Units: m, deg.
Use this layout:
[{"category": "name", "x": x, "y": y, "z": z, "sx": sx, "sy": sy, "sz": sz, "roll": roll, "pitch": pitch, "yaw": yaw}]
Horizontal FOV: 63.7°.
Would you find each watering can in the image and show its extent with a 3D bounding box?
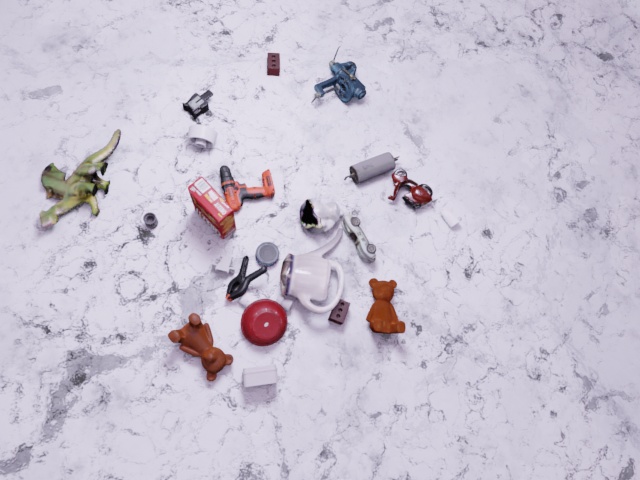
[{"category": "watering can", "x": -0.023, "y": 0.095, "z": 1.819, "sx": 0.224, "sy": 0.101, "sz": 0.356, "roll": 10, "pitch": 56, "yaw": -5}]

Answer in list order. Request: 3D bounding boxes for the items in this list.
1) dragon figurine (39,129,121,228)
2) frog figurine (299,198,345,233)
[{"category": "dragon figurine", "x": -0.863, "y": -0.223, "z": 1.805, "sx": 0.243, "sy": 0.120, "sz": 0.417, "roll": 9, "pitch": 68, "yaw": 3}, {"category": "frog figurine", "x": 0.006, "y": -0.096, "z": 1.903, "sx": 0.161, "sy": 0.120, "sz": 0.139, "roll": -16, "pitch": 60, "yaw": -51}]
